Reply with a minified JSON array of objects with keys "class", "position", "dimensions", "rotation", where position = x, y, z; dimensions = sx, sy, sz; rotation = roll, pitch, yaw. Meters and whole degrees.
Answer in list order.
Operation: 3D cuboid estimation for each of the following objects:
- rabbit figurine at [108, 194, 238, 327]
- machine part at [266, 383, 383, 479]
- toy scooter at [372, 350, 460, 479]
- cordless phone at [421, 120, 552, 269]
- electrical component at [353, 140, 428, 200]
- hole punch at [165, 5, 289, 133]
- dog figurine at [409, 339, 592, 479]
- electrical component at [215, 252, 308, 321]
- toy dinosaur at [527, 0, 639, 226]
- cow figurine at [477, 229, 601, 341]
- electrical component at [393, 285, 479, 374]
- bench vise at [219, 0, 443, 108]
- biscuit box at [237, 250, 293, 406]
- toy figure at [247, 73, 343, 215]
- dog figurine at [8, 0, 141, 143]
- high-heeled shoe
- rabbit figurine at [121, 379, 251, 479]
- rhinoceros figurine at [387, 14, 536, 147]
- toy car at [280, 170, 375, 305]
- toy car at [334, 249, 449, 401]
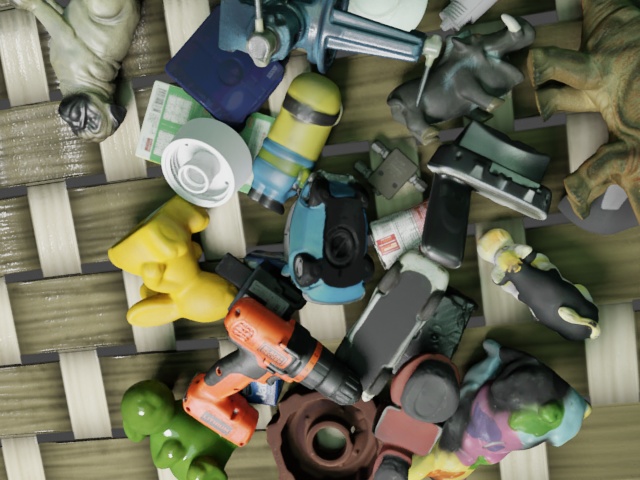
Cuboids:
[{"class":"rabbit figurine","position":[-0.191,0.051,0.715],"dimensions":[0.162,0.122,0.173],"rotation":[-40,110,13]},{"class":"machine part","position":[0.015,0.274,0.742],"dimensions":[0.179,0.056,0.179],"rotation":[1,96,6]},{"class":"toy scooter","position":[0.110,0.205,0.652],"dimensions":[0.075,0.135,0.183],"rotation":[23,102,6]},{"class":"cordless phone","position":[0.189,-0.033,0.614],"dimensions":[0.147,0.184,0.088],"rotation":[25,144,-5]},{"class":"electrical component","position":[0.094,-0.084,0.704],"dimensions":[0.094,0.021,0.063],"rotation":[41,100,0]},{"class":"hole punch","position":[-0.118,-0.212,0.676],"dimensions":[0.116,0.092,0.142],"rotation":[41,89,1]},{"class":"dog figurine","position":[0.199,0.243,0.659],"dimensions":[0.108,0.191,0.219],"rotation":[40,85,-5]},{"class":"electrical component","position":[-0.079,0.062,0.670],"dimensions":[0.119,0.048,0.075],"rotation":[39,99,-1]},{"class":"toy dinosaur","position":[0.343,-0.188,0.600],"dimensions":[0.199,0.105,0.471],"rotation":[-15,79,21]},{"class":"cow figurine","position":[0.266,0.056,0.662],"dimensions":[0.167,0.098,0.068],"rotation":[39,106,1]},{"class":"electrical component","position":[0.126,0.114,0.708],"dimensions":[0.115,0.058,0.134],"rotation":[25,99,6]},{"class":"bench vise","position":[0.017,-0.237,0.600],"dimensions":[0.241,0.224,0.128],"rotation":[16,116,5]},{"class":"biscuit box","position":[-0.075,0.118,0.731],"dimensions":[0.063,0.059,0.202],"rotation":[6,98,6]},{"class":"toy figure","position":[-0.031,-0.121,0.681],"dimensions":[0.082,0.089,0.180],"rotation":[28,97,-12]},{"class":"dog figurine","position":[-0.278,-0.240,0.705],"dimensions":[0.172,0.121,0.190],"rotation":[-18,109,12]},{"class":"high-heeled shoe","position":[0.397,-0.117,0.654],"dimensions":[0.145,0.086,0.248],"rotation":[17,81,35]},{"class":"rabbit figurine","position":[-0.197,0.239,0.724],"dimensions":[0.170,0.159,0.121],"rotation":[52,58,-29]},{"class":"rhinoceros figurine","position":[0.176,-0.196,0.660],"dimensions":[0.190,0.073,0.112],"rotation":[-30,82,12]},{"class":"toy car","position":[-0.001,-0.002,0.666],"dimensions":[0.109,0.103,0.161],"rotation":[-1,89,-37]},{"class":"toy car","position":[0.081,0.106,0.655],"dimensions":[0.073,0.056,0.201],"rotation":[33,103,8]}]
